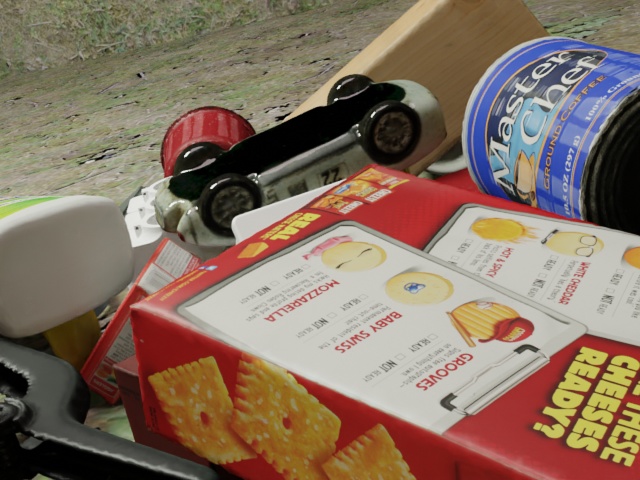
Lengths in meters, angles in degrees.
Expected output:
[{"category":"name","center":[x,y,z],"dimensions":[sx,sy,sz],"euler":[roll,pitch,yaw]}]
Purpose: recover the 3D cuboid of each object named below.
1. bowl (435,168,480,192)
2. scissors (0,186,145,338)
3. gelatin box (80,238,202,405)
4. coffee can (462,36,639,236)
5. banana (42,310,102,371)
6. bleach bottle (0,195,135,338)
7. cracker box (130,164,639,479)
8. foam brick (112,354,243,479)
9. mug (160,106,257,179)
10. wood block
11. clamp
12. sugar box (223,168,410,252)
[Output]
[{"category":"bowl","center":[0.111,-0.011,0.670],"dimensions":[0.162,0.055,0.162],"euler":[-12,17,4]},{"category":"scissors","center":[-0.167,0.013,0.822],"dimensions":[0.096,0.016,0.201],"euler":[8,37,34]},{"category":"gelatin box","center":[-0.106,0.046,0.637],"dimensions":[0.073,0.030,0.089],"euler":[-56,7,17]},{"category":"coffee can","center":[0.144,-0.043,0.532],"dimensions":[0.102,0.103,0.140],"euler":[-17,19,-9]},{"category":"banana","center":[-0.204,0.048,0.730],"dimensions":[0.198,0.037,0.069],"euler":[10,50,36]},{"category":"bleach bottle","center":[-0.230,0.005,0.691],"dimensions":[0.251,0.068,0.102],"euler":[6,22,45]},{"category":"cracker box","center":[0.059,0.049,0.421],"dimensions":[0.214,0.072,0.163],"euler":[19,35,34]},{"category":"foam brick","center":[-0.056,0.079,0.518],"dimensions":[0.051,0.053,0.078],"euler":[-25,21,-33]},{"category":"mug","center":[-0.104,-0.055,0.942],"dimensions":[0.117,0.093,0.081],"euler":[-43,19,11]},{"category":"wood block","center":[0.070,-0.113,0.816],"dimensions":[0.206,0.090,0.090],"euler":[-40,13,13]},{"category":"clamp","center":[-0.158,0.102,0.504],"dimensions":[0.164,0.036,0.210],"euler":[-18,27,-26]},{"category":"sugar box","center":[-0.005,0.001,0.707],"dimensions":[0.093,0.048,0.176],"euler":[-5,30,26]}]
